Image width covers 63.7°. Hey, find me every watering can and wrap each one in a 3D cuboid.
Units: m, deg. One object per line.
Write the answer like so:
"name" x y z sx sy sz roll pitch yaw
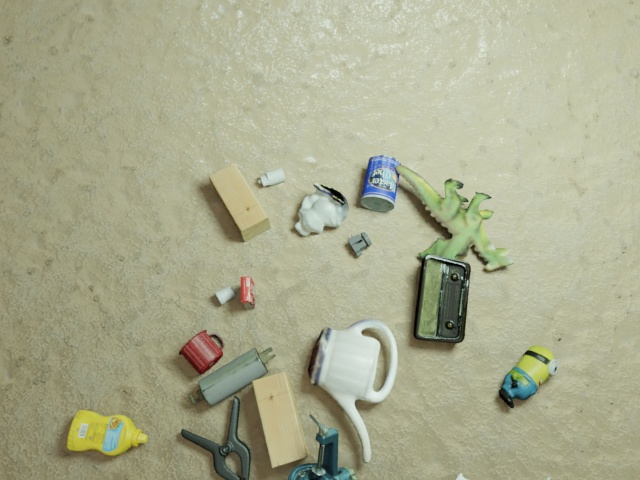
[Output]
"watering can" 0.075 0.364 1.325 0.224 0.102 0.353 13 68 7

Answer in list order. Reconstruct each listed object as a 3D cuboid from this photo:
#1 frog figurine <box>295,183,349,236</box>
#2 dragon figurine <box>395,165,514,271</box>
"frog figurine" 0.005 -0.077 1.523 0.137 0.124 0.157 31 108 3
"dragon figurine" 0.367 -0.037 1.483 0.411 0.121 0.245 23 79 6
